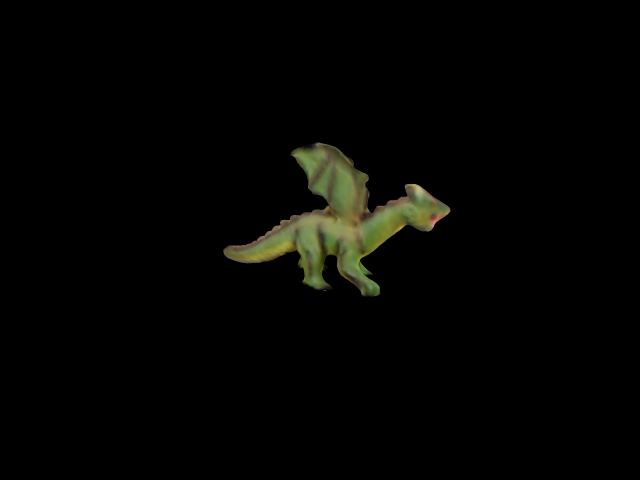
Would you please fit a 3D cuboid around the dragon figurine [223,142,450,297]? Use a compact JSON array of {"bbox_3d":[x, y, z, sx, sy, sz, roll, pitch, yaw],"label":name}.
[{"bbox_3d":[0.003,-0.043,0.850,0.411,0.239,0.124,8,21,20],"label":"dragon figurine"}]
